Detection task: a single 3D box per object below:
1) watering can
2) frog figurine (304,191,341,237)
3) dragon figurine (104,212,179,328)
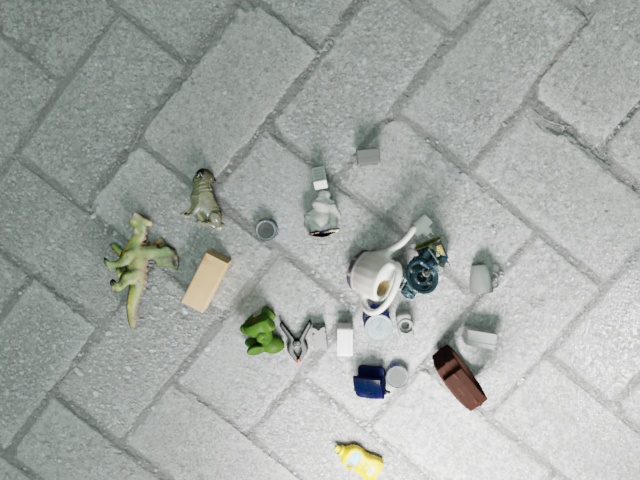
[{"bbox_3d":[0.213,0.090,1.821,0.103,0.348,0.226,24,-2,-39],"label":"watering can"},{"bbox_3d":[0.006,-0.094,1.862,0.137,0.161,0.121,-11,-15,16],"label":"frog figurine"},{"bbox_3d":[-0.642,0.099,1.896,0.243,0.408,0.122,-16,6,-5],"label":"dragon figurine"}]
